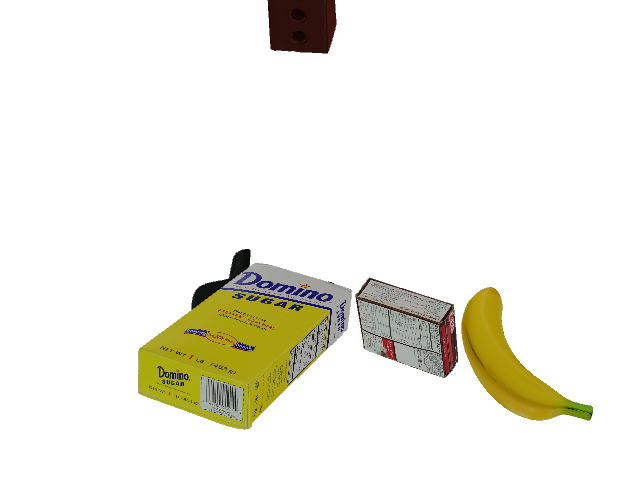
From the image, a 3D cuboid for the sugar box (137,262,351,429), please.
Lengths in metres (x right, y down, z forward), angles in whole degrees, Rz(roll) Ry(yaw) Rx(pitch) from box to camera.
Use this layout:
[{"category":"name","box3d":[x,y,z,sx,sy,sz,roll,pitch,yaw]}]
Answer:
[{"category":"sugar box","box3d":[-0.053,0.074,0.819,0.093,0.048,0.176,16,29,20]}]

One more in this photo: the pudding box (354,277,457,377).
[{"category":"pudding box","box3d":[0.099,0.099,1.214,0.114,0.090,0.039,16,45,28]}]

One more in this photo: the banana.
[{"category":"banana","box3d":[0.161,0.100,0.936,0.069,0.037,0.198,6,28,-22]}]

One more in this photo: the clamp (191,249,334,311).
[{"category":"clamp","box3d":[-0.076,0.052,1.040,0.120,0.039,0.171,19,22,34]}]

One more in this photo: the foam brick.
[{"category":"foam brick","box3d":[-0.016,-0.207,0.916,0.053,0.078,0.051,5,45,8]}]
